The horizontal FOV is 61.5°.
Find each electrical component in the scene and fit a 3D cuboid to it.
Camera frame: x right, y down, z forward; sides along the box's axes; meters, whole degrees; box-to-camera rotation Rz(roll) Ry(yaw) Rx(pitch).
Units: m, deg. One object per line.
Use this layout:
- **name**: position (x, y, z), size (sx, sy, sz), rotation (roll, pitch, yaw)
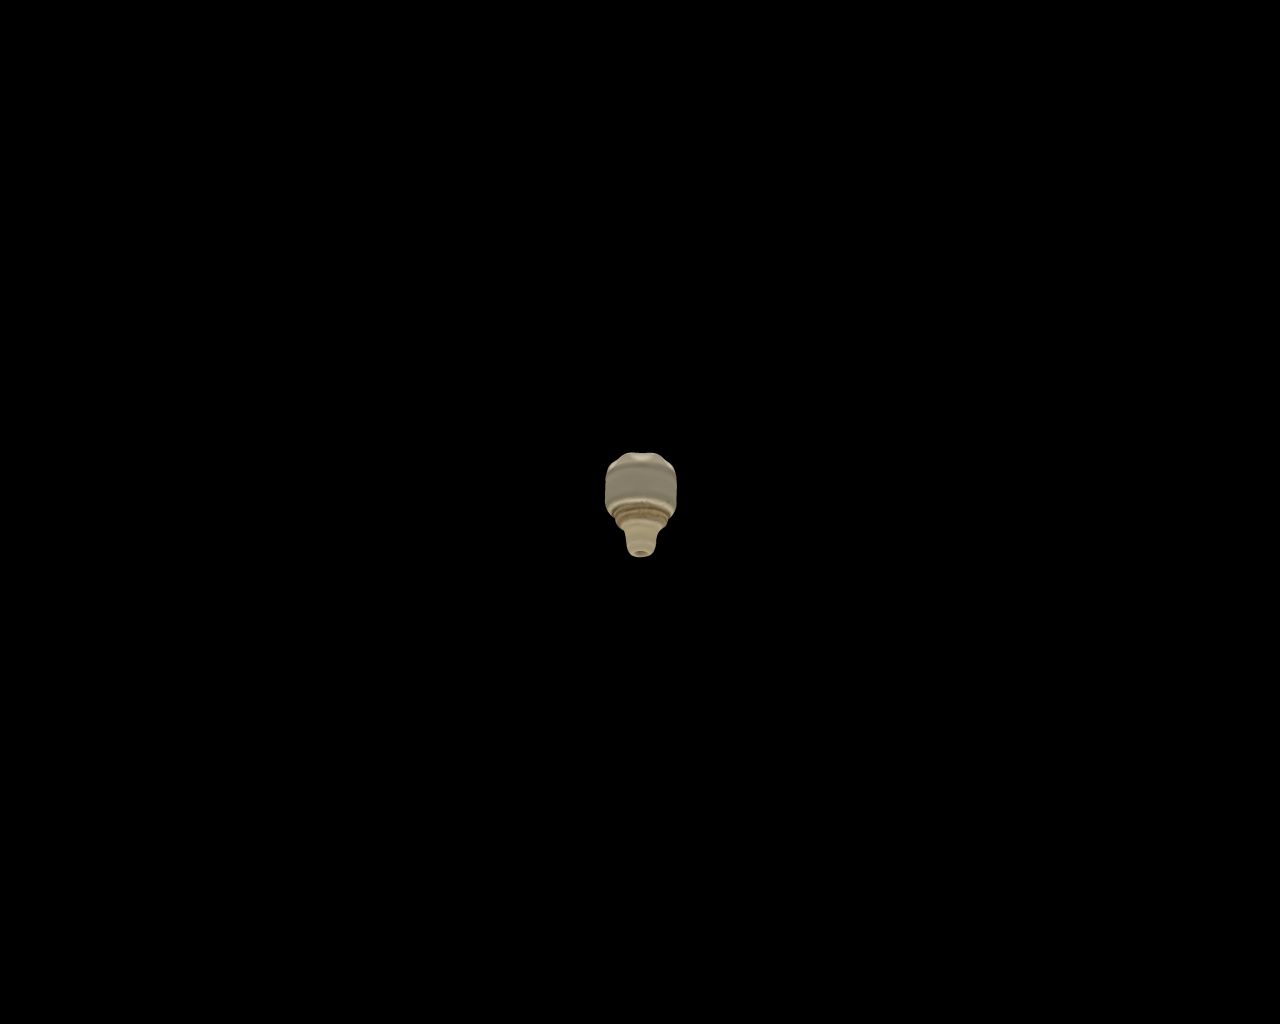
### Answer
- **electrical component**: position (0.001, -0.003, 0.650), size (0.043, 0.062, 0.043), rotation (0, -23, 0)
